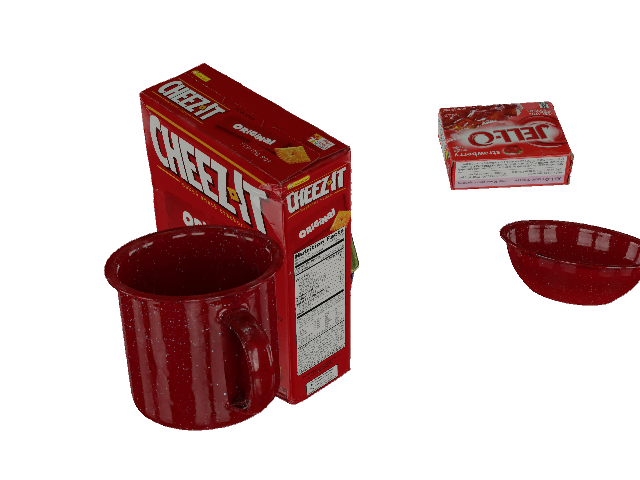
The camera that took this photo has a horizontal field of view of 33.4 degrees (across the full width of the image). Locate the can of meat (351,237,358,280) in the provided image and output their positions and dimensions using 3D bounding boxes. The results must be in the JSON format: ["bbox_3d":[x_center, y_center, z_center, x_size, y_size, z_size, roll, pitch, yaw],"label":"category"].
[{"bbox_3d":[-0.003,0.036,1.012,0.057,0.084,0.102,4,31,-9],"label":"can of meat"}]

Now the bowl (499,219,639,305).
[{"bbox_3d":[0.263,0.026,1.103,0.162,0.055,0.162,5,17,-2],"label":"bowl"}]

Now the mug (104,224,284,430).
[{"bbox_3d":[-0.056,0.050,0.557,0.093,0.081,0.117,-17,28,-31],"label":"mug"}]

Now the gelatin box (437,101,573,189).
[{"bbox_3d":[0.135,-0.071,0.791,0.089,0.030,0.073,-3,38,0],"label":"gelatin box"}]

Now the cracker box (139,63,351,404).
[{"bbox_3d":[-0.056,-0.002,0.807,0.072,0.214,0.164,-31,47,-32],"label":"cracker box"}]
